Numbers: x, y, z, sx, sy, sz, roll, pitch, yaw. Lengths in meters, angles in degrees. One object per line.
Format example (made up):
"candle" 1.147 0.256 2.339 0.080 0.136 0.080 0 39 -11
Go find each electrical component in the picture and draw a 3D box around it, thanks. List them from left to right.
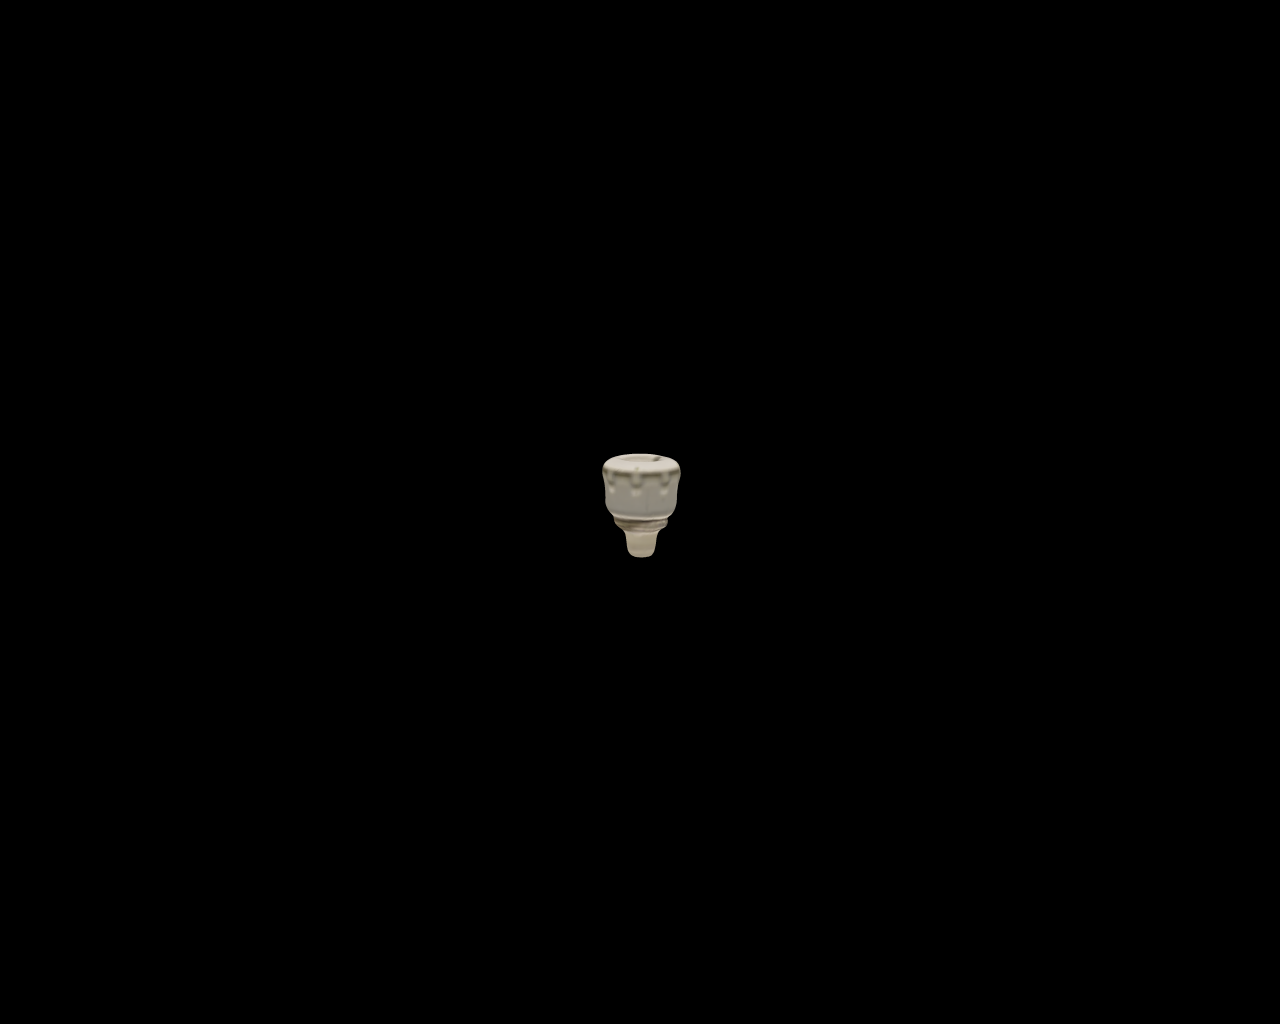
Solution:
"electrical component" 0.001 -0.003 0.650 0.048 0.062 0.048 0 12 0
